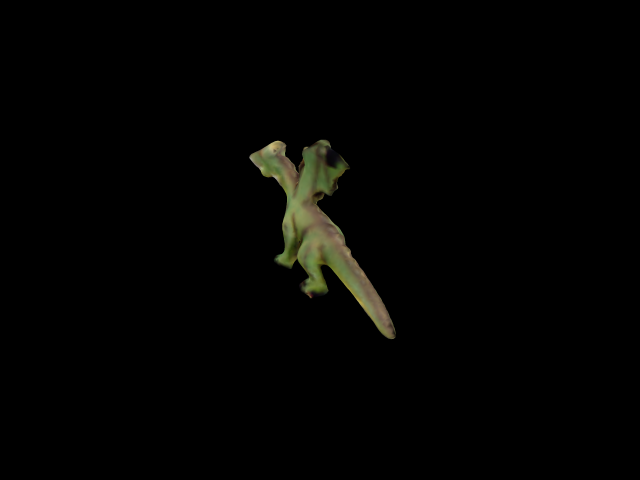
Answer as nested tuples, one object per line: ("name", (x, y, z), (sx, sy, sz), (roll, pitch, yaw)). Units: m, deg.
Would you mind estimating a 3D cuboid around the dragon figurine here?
("dragon figurine", (0.003, -0.043, 0.850), (0.123, 0.237, 0.416), (-22, 41, -29))
